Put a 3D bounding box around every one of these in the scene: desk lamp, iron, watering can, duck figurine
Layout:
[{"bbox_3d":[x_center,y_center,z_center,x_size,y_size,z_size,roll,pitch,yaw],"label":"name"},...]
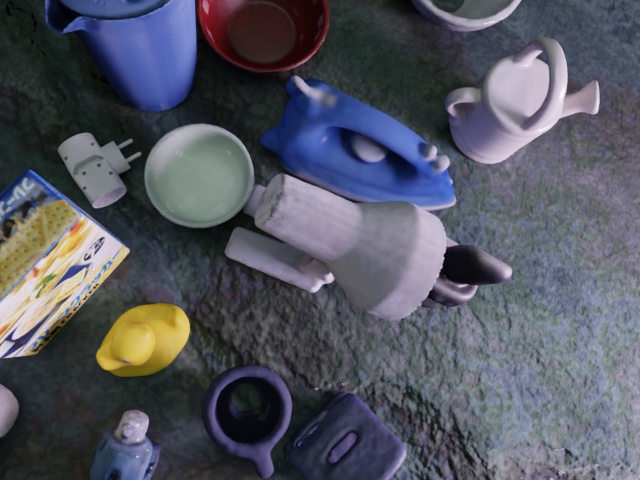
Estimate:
[{"bbox_3d":[0.006,0.002,0.606,0.203,0.213,0.118,22,78,-4],"label":"desk lamp"},{"bbox_3d":[0.066,-0.112,0.670,0.258,0.141,0.119,23,78,-4],"label":"iron"},{"bbox_3d":[0.241,-0.169,0.678,0.173,0.194,0.101,-22,84,-11],"label":"watering can"},{"bbox_3d":[-0.194,0.109,0.624,0.105,0.086,0.077,-30,86,-12],"label":"duck figurine"}]

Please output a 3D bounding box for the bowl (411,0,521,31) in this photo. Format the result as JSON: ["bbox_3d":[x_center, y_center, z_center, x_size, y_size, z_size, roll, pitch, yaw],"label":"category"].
[{"bbox_3d":[0.181,-0.343,0.758,0.167,0.074,0.167,1,81,-8],"label":"bowl"}]

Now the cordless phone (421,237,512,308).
[{"bbox_3d":[0.126,0.011,0.637,0.147,0.185,0.094,26,78,-3],"label":"cordless phone"}]

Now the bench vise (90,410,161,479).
[{"bbox_3d":[-0.222,0.268,0.526,0.121,0.219,0.207,1,81,-8],"label":"bench vise"}]

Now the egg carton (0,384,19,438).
[{"bbox_3d":[-0.397,0.179,0.591,0.150,0.069,0.107,26,78,-3],"label":"egg carton"}]

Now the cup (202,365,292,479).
[{"bbox_3d":[-0.075,0.193,0.623,0.092,0.095,0.118,-18,84,-11],"label":"cup"}]

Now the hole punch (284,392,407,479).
[{"bbox_3d":[0.025,0.235,0.633,0.109,0.091,0.101,-43,89,-12],"label":"hole punch"}]
